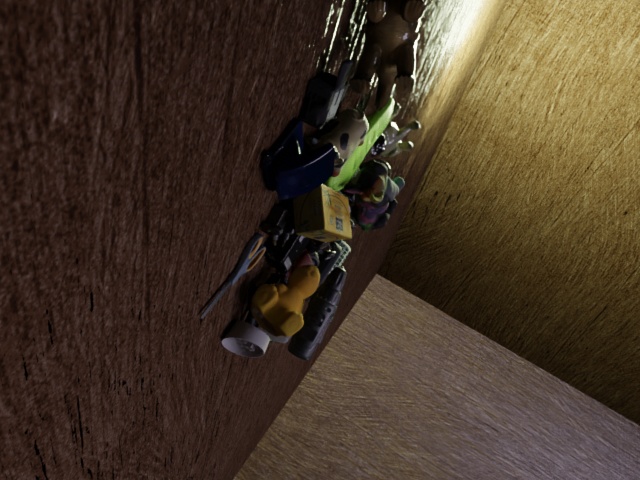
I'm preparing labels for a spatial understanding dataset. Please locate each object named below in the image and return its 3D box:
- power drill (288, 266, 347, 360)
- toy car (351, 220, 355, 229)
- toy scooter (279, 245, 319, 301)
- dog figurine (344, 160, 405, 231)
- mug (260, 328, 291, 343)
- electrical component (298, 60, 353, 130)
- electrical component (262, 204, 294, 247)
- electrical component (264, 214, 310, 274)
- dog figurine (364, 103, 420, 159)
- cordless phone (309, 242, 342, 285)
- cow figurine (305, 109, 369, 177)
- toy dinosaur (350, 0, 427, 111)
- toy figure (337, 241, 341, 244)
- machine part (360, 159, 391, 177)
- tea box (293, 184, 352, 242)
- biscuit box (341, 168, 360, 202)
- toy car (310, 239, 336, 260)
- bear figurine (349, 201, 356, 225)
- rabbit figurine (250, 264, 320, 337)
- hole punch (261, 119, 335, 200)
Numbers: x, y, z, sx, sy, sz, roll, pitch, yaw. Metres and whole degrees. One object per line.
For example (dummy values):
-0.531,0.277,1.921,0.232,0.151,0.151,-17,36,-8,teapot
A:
0.000,0.183,1.311,0.232,0.086,0.207,-62,-179,-14,power drill
0.042,-0.058,1.422,0.073,0.056,0.201,-36,156,-3,toy car
-0.071,0.101,1.361,0.135,0.075,0.183,-21,133,-26,toy scooter
0.116,-0.099,1.278,0.191,0.109,0.219,-68,166,18,dog figurine
-0.121,0.223,1.373,0.081,0.107,0.109,-38,154,-58,mug
0.012,-0.254,0.912,0.075,0.048,0.119,-48,163,-47,electrical component
-0.080,-0.029,1.080,0.078,0.045,0.102,-59,169,2,electrical component
-0.066,-0.002,1.179,0.134,0.058,0.114,-57,170,-14,electrical component
0.149,-0.254,1.427,0.190,0.121,0.172,-36,155,-29,dog figurine
-0.016,0.072,1.536,0.146,0.089,0.184,-57,179,-17,cordless phone
0.029,-0.186,1.067,0.195,0.085,0.127,-52,172,-25,cow figurine
0.122,-0.342,0.917,0.471,0.105,0.198,100,4,-63,toy dinosaur
0.045,-0.047,1.545,0.154,0.058,0.064,98,19,-49,toy figure
0.148,-0.185,1.491,0.079,0.079,0.243,-61,-175,6,machine part
0.007,-0.053,1.127,0.169,0.068,0.098,13,70,-69,tea box
0.068,-0.150,1.376,0.063,0.059,0.202,-61,168,-3,biscuit box
-0.003,-0.004,1.362,0.053,0.089,0.202,-28,166,-2,toy car
0.142,-0.101,1.582,0.196,0.132,0.120,-163,-102,-83,bear figurine
-0.062,0.132,1.201,0.173,0.122,0.162,-50,170,-21,rabbit figurine
-0.036,-0.127,0.931,0.116,0.092,0.142,-53,170,-16,hole punch
